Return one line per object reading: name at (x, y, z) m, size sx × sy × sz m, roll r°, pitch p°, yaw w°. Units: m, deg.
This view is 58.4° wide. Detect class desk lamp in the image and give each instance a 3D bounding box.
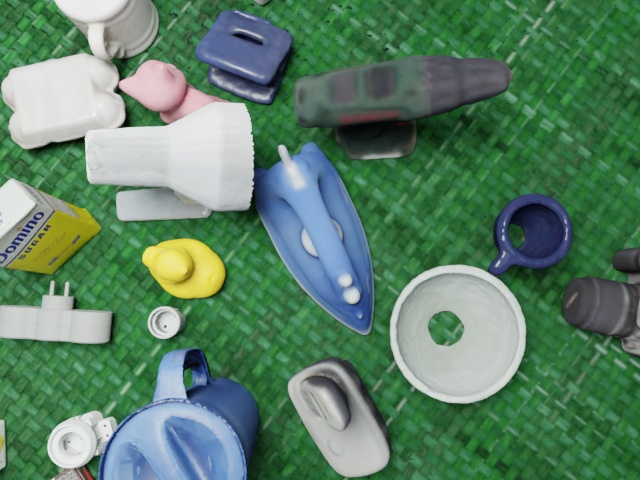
desk lamp at (-0.167, -0.082, 0.666) m, size 0.203 × 0.213 × 0.118 m, roll -4°, pitch 85°, yaw -1°

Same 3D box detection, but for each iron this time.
iron at (0.006, 0.002, 0.697) m, size 0.118 × 0.141 × 0.258 m, roll -27°, pitch 86°, yaw -3°

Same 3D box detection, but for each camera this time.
camera at (0.387, 0.072, 0.716) m, size 0.137 × 0.101 × 0.143 m, roll 11°, pitch 85°, yaw 0°

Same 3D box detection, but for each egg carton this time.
egg carton at (-0.331, -0.180, 0.745) m, size 0.150 × 0.069 × 0.107 m, roll -14°, pitch 85°, yaw -2°

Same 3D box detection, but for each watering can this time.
watering can at (-0.274, -0.313, 0.694) m, size 0.101 × 0.194 × 0.173 m, roll -26°, pitch 86°, yaw -2°

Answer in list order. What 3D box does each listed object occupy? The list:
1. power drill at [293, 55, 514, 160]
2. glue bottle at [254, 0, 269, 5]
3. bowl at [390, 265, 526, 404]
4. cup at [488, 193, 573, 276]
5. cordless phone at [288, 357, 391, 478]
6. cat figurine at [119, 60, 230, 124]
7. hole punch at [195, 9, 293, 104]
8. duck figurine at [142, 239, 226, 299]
power drill at (0.085, -0.157, 0.678) m, size 0.229 × 0.208 × 0.076 m, roll -5°, pitch 85°, yaw -1°
glue bottle at (-0.095, -0.364, 0.711) m, size 0.078 × 0.173 × 0.037 m, roll 43°, pitch 86°, yaw 3°
bowl at (0.167, 0.116, 0.723) m, size 0.167 × 0.074 × 0.167 m, roll 0°, pitch 85°, yaw -1°
cup at (0.248, 0.003, 0.723) m, size 0.091 × 0.095 × 0.118 m, roll 45°, pitch 86°, yaw 3°
cordless phone at (0.025, 0.214, 0.658) m, size 0.094 × 0.185 × 0.147 m, roll -33°, pitch 86°, yaw -3°
cat figurine at (-0.178, -0.182, 0.723) m, size 0.128 × 0.117 × 0.067 m, roll 22°, pitch 85°, yaw 1°
hole punch at (-0.097, -0.247, 0.743) m, size 0.108 × 0.091 × 0.101 m, roll 21°, pitch 85°, yaw 1°
duck figurine at (-0.173, 0.035, 0.720) m, size 0.104 × 0.086 × 0.077 m, roll 21°, pitch 85°, yaw 1°
